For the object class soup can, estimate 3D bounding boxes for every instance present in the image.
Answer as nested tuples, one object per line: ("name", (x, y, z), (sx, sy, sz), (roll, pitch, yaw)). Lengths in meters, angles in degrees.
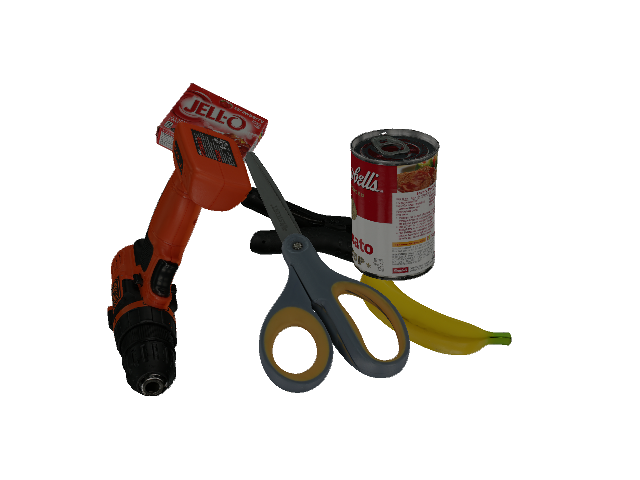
("soup can", (0.058, -0.028, 0.835), (0.068, 0.102, 0.068), (-1, 27, 0))

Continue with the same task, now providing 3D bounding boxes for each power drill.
("power drill", (-0.122, 0.011, 0.876), (0.057, 0.188, 0.184), (18, 26, -26))

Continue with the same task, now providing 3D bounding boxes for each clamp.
("clamp", (0.007, -0.004, 1.206), (0.210, 0.036, 0.164), (15, 20, -7))

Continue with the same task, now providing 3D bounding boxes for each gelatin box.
("gelatin box", (-0.107, -0.109, 1.057), (0.089, 0.073, 0.030), (27, -39, 3))

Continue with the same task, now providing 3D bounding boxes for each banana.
("banana", (0.092, 0.072, 1.051), (0.069, 0.037, 0.198), (1, 19, -43))

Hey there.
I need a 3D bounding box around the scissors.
("scissors", (-0.026, 0.020, 0.663), (0.096, 0.016, 0.202), (-29, 54, -23))
